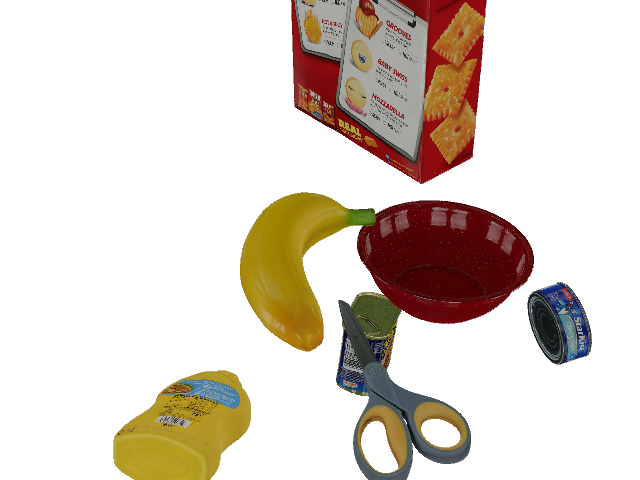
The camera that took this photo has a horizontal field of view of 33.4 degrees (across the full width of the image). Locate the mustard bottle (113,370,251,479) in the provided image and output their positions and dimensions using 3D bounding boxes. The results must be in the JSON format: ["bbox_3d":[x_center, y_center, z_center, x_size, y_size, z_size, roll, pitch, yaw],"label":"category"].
[{"bbox_3d":[-0.122,0.176,1.056,0.096,0.058,0.191,7,18,15],"label":"mustard bottle"}]

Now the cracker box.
[{"bbox_3d":[0.052,-0.177,0.852,0.072,0.214,0.164,-27,45,-30],"label":"cracker box"}]

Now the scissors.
[{"bbox_3d":[0.063,0.111,0.835,0.096,0.016,0.201,-2,38,2],"label":"scissors"}]

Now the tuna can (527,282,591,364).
[{"bbox_3d":[0.259,0.091,1.165,0.033,0.086,0.086,-17,3,-10],"label":"tuna can"}]

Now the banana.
[{"bbox_3d":[-0.014,0.008,0.649,0.070,0.037,0.197,3,24,12],"label":"banana"}]

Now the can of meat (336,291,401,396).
[{"bbox_3d":[0.056,0.122,1.253,0.057,0.084,0.102,14,26,11],"label":"can of meat"}]

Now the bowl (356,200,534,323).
[{"bbox_3d":[0.112,0.027,0.985,0.162,0.055,0.162,2,35,-2],"label":"bowl"}]
